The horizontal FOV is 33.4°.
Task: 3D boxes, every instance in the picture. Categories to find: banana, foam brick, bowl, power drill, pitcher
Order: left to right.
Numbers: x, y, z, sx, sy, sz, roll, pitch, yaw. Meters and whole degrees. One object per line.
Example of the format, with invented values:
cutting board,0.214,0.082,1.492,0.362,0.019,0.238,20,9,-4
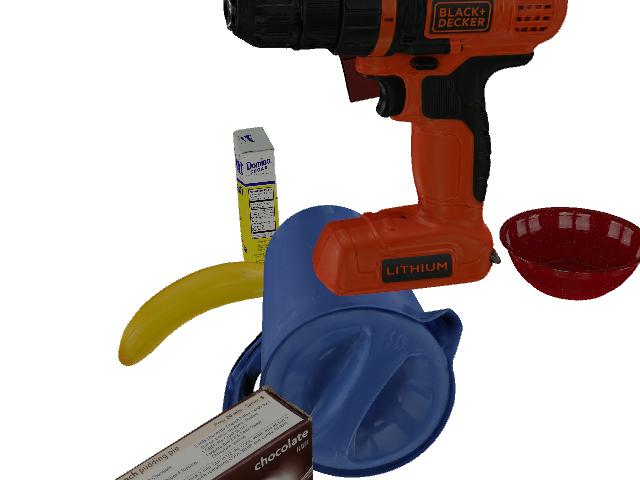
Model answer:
banana,-0.110,0.061,0.971,0.198,0.069,0.037,-20,26,14
pitcher,0.006,0.067,0.821,0.149,0.145,0.243,7,20,-8
power drill,0.037,-0.063,0.585,0.184,0.188,0.057,-4,30,-13
foam brick,0.052,-0.146,0.807,0.078,0.053,0.051,-12,-34,3
bowl,0.276,0.020,1.169,0.162,0.055,0.162,-1,27,0

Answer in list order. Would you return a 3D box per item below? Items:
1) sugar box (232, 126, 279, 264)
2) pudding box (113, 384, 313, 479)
sugar box,-0.079,-0.043,1.326,0.048,0.176,0.093,-10,24,-9
pudding box,-0.054,0.133,0.500,0.113,0.090,0.039,-31,46,-34
